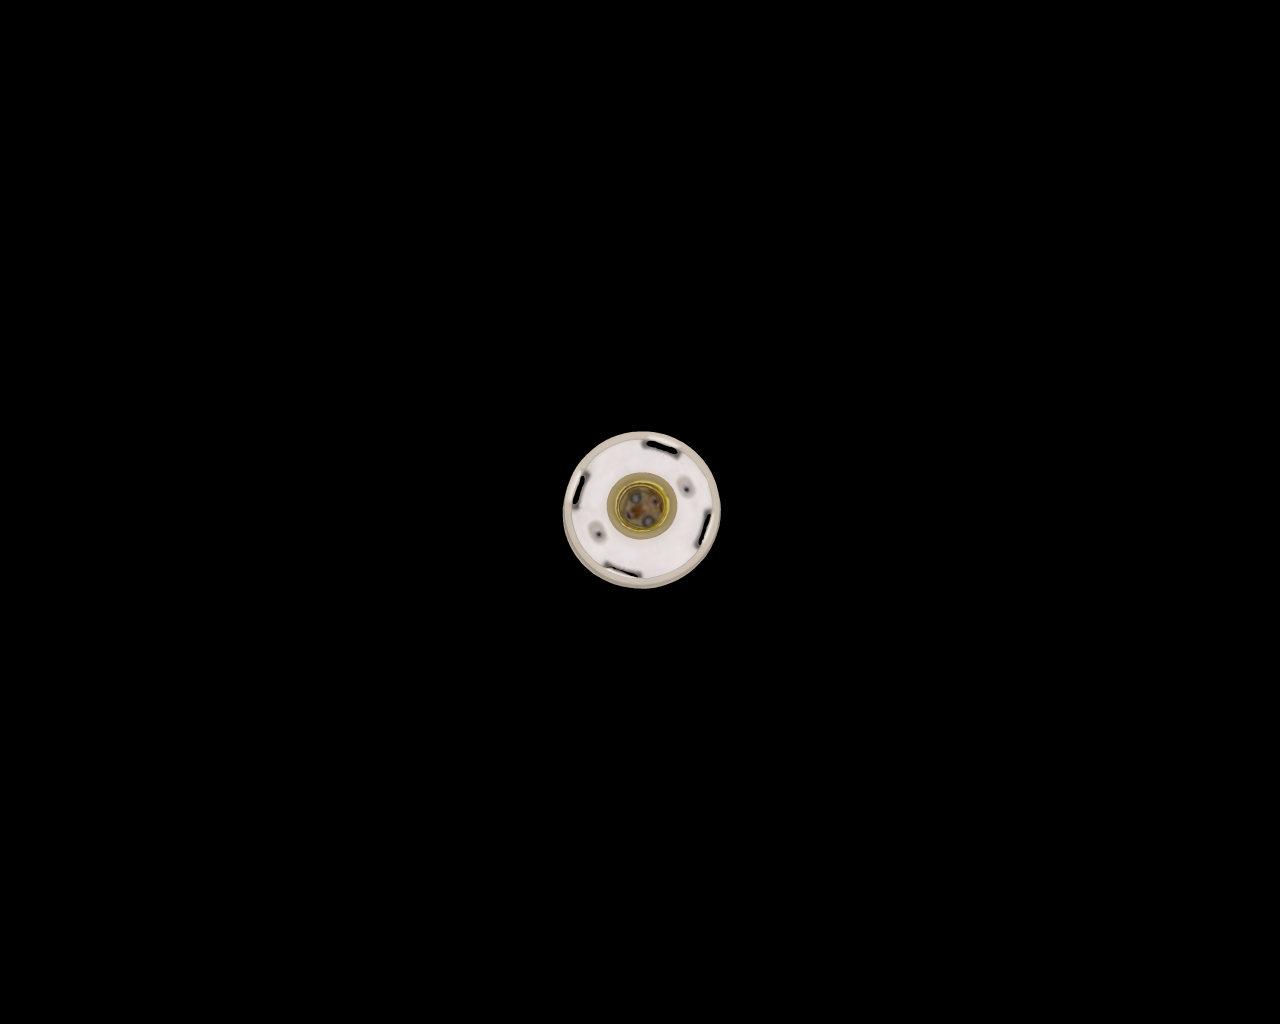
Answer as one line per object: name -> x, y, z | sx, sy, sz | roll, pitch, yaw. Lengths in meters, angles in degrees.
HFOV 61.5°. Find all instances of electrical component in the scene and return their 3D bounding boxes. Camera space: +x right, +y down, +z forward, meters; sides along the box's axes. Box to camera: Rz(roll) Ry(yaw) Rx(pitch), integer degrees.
electrical component -> 0.001, -0.003, 0.650 | 0.099, 0.099, 0.064 | 0, -4, 0
